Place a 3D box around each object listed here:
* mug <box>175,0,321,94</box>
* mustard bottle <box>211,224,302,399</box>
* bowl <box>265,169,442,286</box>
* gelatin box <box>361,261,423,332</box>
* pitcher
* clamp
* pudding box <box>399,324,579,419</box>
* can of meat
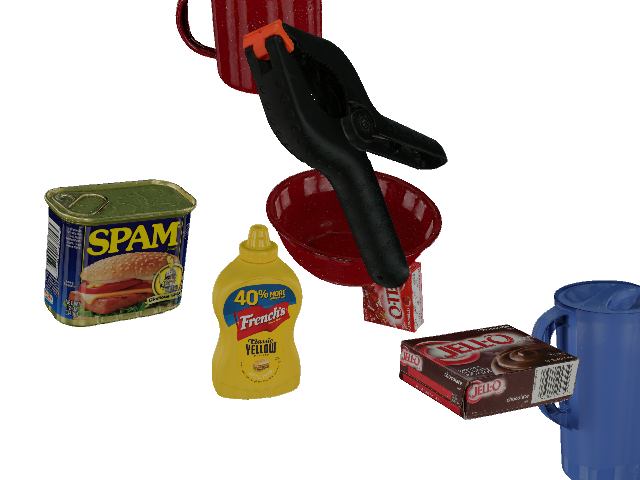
[{"bbox_3d":[-0.052,-0.163,0.805,0.117,0.081,0.093,2,34,5],"label":"mug"},{"bbox_3d":[-0.068,0.075,1.148,0.096,0.192,0.058,-3,22,-13],"label":"mustard bottle"},{"bbox_3d":[0.028,-0.005,0.986,0.162,0.055,0.162,4,33,-3],"label":"bowl"},{"bbox_3d":[0.089,0.065,1.331,0.073,0.089,0.030,11,31,30],"label":"gelatin box"},{"bbox_3d":[0.343,0.178,1.306,0.149,0.243,0.144,4,15,22],"label":"pitcher"},{"bbox_3d":[0.014,-0.054,0.636,0.039,0.120,0.171,-25,-49,36],"label":"clamp"},{"bbox_3d":[0.132,0.102,0.847,0.113,0.039,0.090,-3,17,-30],"label":"pudding box"},{"bbox_3d":[-0.143,0.008,0.752,0.101,0.084,0.058,-8,28,-35],"label":"can of meat"}]
